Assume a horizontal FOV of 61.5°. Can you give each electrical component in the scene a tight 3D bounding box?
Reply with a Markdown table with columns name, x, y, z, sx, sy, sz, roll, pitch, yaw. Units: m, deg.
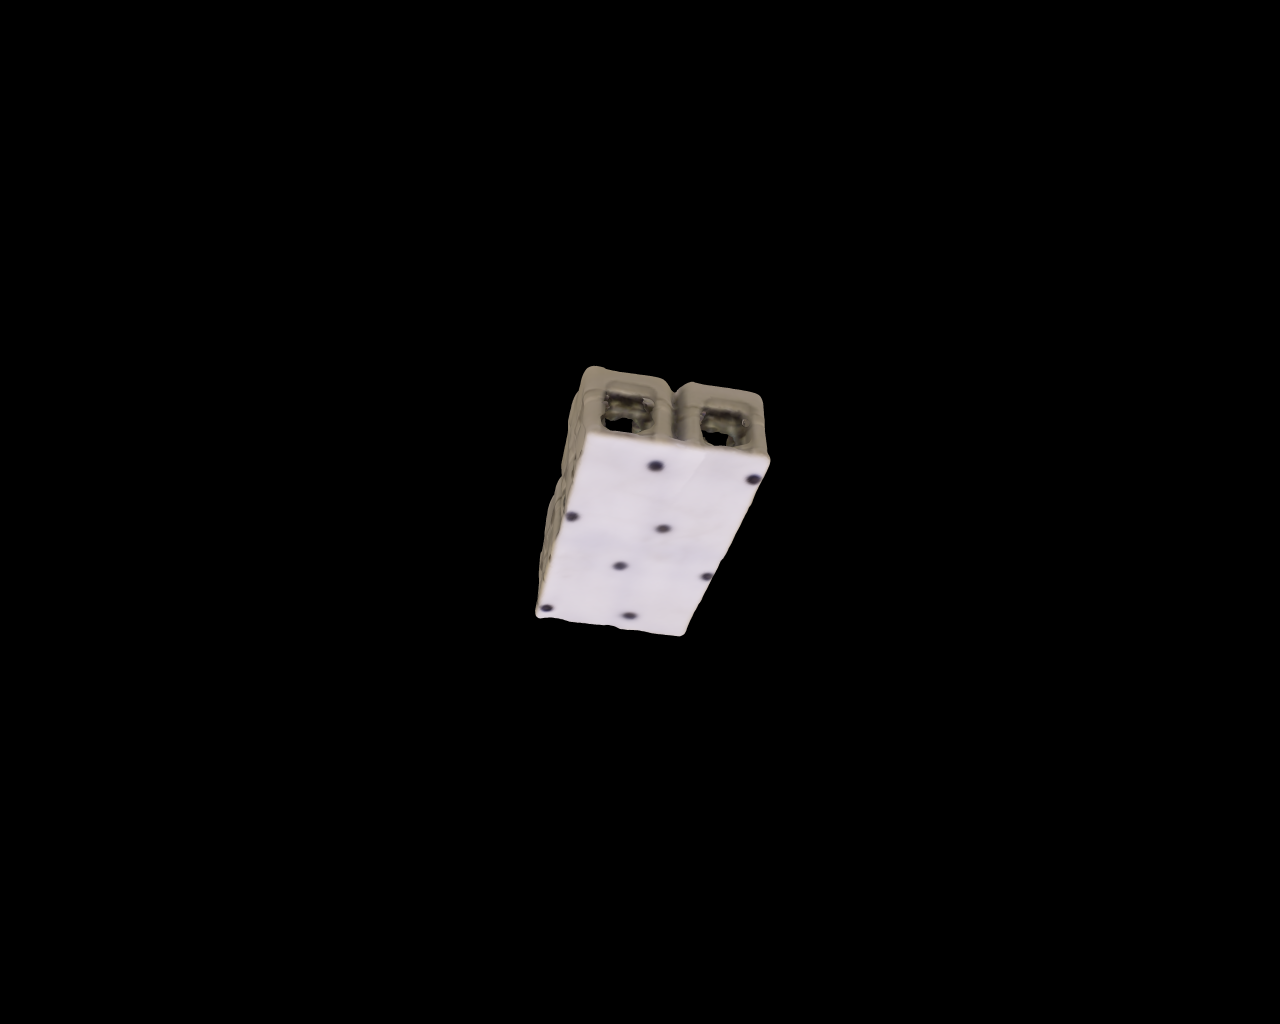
| name | x | y | z | sx | sy | sz | roll | pitch | yaw |
| --- | --- | --- | --- | --- | --- | --- | --- | --- | --- |
| electrical component | 0.001 | -0.003 | 0.650 | 0.105 | 0.060 | 0.186 | 8 | -39 | -10 |
